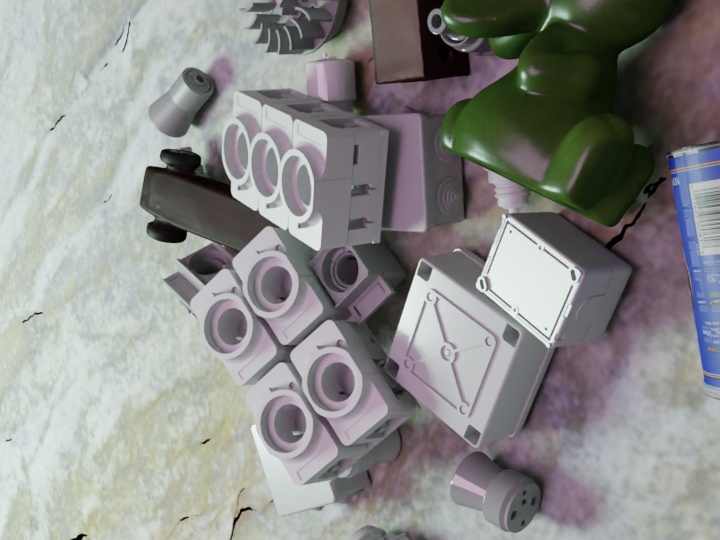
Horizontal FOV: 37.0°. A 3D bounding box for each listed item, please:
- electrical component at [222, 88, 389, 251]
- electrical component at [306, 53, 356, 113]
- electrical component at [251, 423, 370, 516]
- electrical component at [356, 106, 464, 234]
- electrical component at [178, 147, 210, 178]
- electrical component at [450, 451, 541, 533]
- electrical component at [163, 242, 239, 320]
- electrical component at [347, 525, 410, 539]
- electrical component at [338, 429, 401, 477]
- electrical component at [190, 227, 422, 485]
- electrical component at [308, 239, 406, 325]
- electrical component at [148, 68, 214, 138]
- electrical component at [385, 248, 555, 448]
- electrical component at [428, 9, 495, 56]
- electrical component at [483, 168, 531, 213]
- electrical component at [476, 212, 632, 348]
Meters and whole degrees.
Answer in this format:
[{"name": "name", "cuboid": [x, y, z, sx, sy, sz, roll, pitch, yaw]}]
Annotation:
[{"name": "electrical component", "cuboid": [-0.047, -0.082, 0.841, 0.150, 0.062, 0.089, 32, 124, 51]}, {"name": "electrical component", "cuboid": [-0.023, -0.140, 0.888, 0.040, 0.040, 0.078, 7, 103, 46]}, {"name": "electrical component", "cuboid": [-0.044, 0.167, 0.971, 0.100, 0.048, 0.099, -27, 78, 46]}, {"name": "electrical component", "cuboid": [0.034, -0.077, 0.835, 0.100, 0.048, 0.099, 6, 103, 46]}, {"name": "electrical component", "cuboid": [-0.169, -0.089, 1.053, 0.043, 0.043, 0.062, -9, 90, 47]}, {"name": "electrical component", "cuboid": [0.103, 0.169, 0.818, 0.055, 0.045, 0.045, 23, 114, 42]}, {"name": "electrical component", "cuboid": [-0.117, 0.034, 1.008, 0.121, 0.079, 0.063, 39, 146, 35]}, {"name": "electrical component", "cuboid": [0.016, 0.255, 0.920, 0.057, 0.058, 0.078, 30, 119, 36]}, {"name": "electrical component", "cuboid": [0.000, 0.149, 0.915, 0.045, 0.055, 0.045, 13, 108, 45]}, {"name": "electrical component", "cuboid": [-0.051, 0.068, 0.876, 0.105, 0.060, 0.186, -42, 67, 20]}, {"name": "electrical component", "cuboid": [0.000, 0.000, 0.876, 0.042, 0.064, 0.081, -45, 66, 26]}, {"name": "electrical component", "cuboid": [-0.171, -0.164, 1.041, 0.065, 0.044, 0.044, -42, 68, 38]}, {"name": "electrical component", "cuboid": [0.083, 0.057, 0.806, 0.109, 0.056, 0.108, 38, 124, 35]}, {"name": "electrical component", "cuboid": [0.075, -0.175, 0.760, 0.048, 0.062, 0.048, 12, 107, 45]}, {"name": "electrical component", "cuboid": [0.108, -0.074, 0.764, 0.040, 0.040, 0.078, 4, 101, 46]}, {"name": "electrical component", "cuboid": [0.131, 0.001, 0.744, 0.096, 0.061, 0.061, 43, 126, 41]}]
